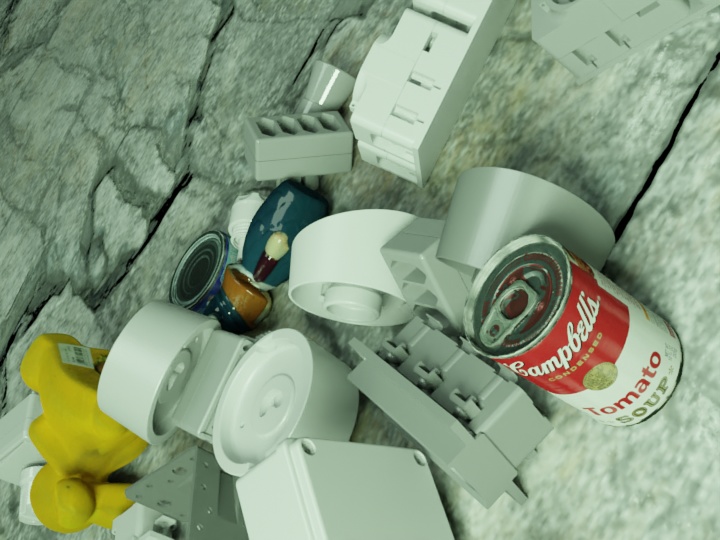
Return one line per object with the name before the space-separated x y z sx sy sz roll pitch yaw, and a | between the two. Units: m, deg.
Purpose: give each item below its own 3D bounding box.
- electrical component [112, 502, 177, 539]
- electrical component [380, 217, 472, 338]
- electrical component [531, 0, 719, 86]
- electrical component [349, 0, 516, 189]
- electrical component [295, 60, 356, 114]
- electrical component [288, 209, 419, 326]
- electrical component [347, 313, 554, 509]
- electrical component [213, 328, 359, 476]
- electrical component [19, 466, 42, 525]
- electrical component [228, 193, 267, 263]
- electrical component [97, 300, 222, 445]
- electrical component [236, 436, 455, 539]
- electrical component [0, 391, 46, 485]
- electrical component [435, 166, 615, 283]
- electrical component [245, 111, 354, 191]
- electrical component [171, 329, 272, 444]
electrical component | -0.171 0.220 0.847 0.081 0.042 0.063 -39 35 27
electrical component | 0.065 -0.007 0.699 0.077 0.065 0.047 -39 26 -23
electrical component | 0.196 -0.216 0.689 0.186 0.060 0.105 -28 44 39
electrical component | 0.058 -0.166 0.782 0.186 0.060 0.105 -64 -9 -7
electrical component | -0.035 -0.149 0.961 0.044 0.044 0.065 31 95 57
electrical component | 0.000 0.000 0.746 0.099 0.099 0.064 -14 60 48
electrical component | 0.053 0.077 0.635 0.063 0.078 0.121 -45 32 -7
electrical component | -0.047 0.102 0.757 0.108 0.060 0.108 -33 41 35
electrical component | -0.309 0.217 1.034 0.040 0.040 0.046 -32 48 35
electrical component | -0.095 -0.033 0.946 0.043 0.043 0.062 -24 47 42
electrical component | -0.162 0.075 0.842 0.108 0.060 0.108 -60 -13 -24
electrical component | -0.002 0.153 0.592 0.056 0.109 0.108 -41 53 31
electrical component | -0.320 0.170 1.065 0.096 0.062 0.061 -36 39 31
electrical component | 0.095 -0.015 0.629 0.099 0.099 0.064 19 86 57
electrical component | -0.053 -0.089 0.916 0.047 0.083 0.075 -120 28 -53
electrical component | -0.094 0.089 0.829 0.061 0.062 0.096 10 73 56
